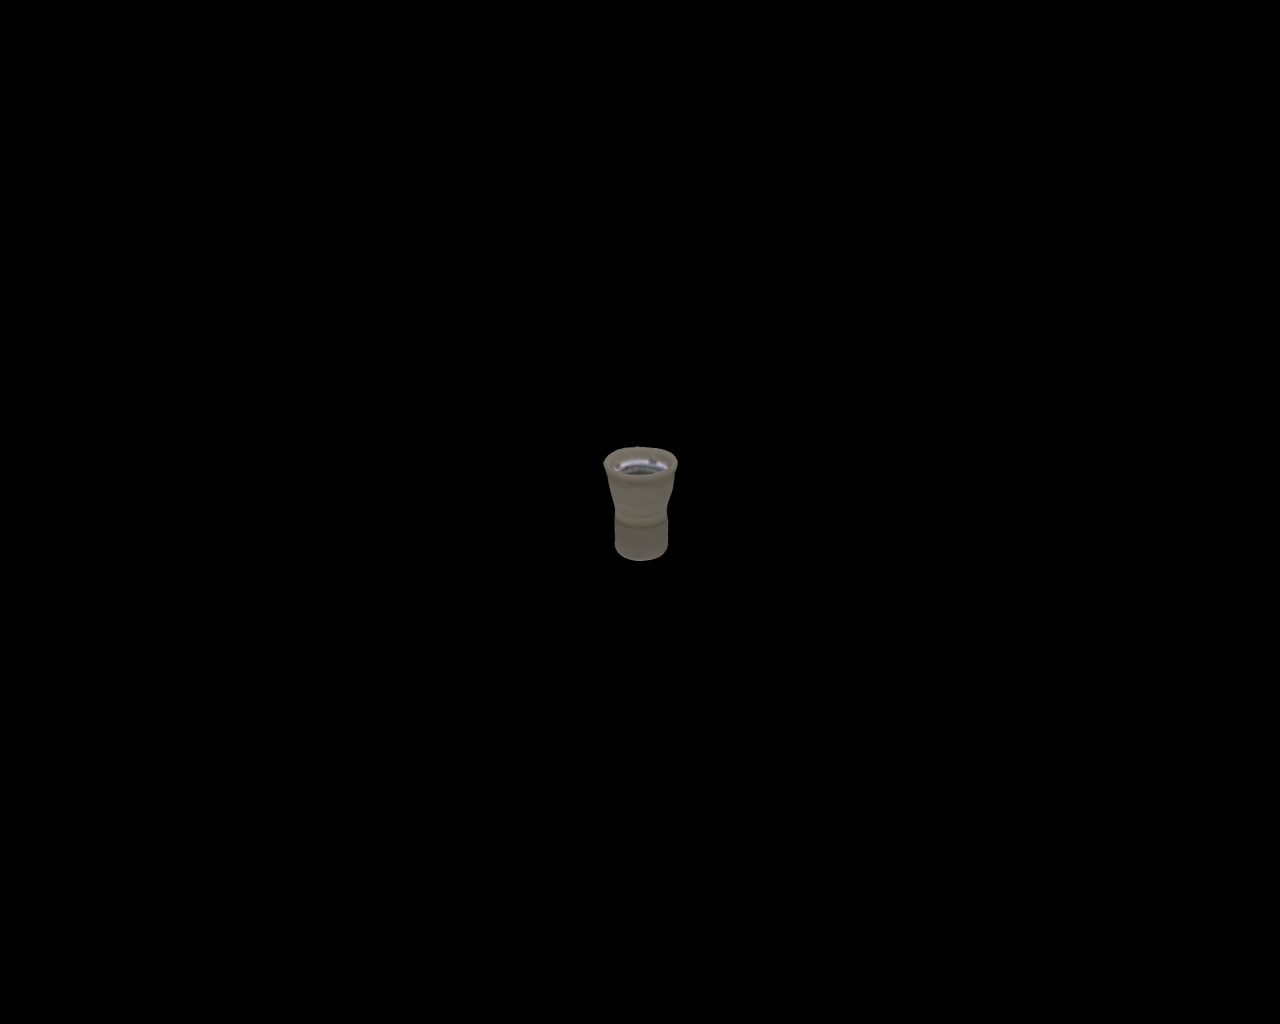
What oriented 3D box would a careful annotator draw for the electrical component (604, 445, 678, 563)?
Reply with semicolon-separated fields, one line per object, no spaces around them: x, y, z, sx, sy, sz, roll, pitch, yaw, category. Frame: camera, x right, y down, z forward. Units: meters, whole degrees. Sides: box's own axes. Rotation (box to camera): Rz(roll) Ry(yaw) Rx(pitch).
0.001;-0.003;0.650;0.044;0.065;0.044;0;28;0;electrical component
